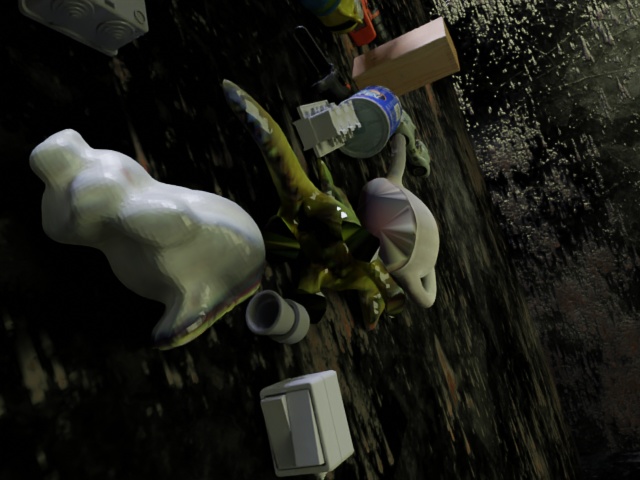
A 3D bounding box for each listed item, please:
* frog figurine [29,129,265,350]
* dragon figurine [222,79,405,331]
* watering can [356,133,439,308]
[{"bbox_3d":[-0.117,-0.012,0.362,0.159,0.123,0.137,60,-7,-4],"label":"frog figurine"},{"bbox_3d":[0.002,-0.034,0.668,0.247,0.122,0.405,-91,156,-68],"label":"dragon figurine"},{"bbox_3d":[0.136,-0.054,0.905,0.223,0.103,0.352,19,57,-59],"label":"watering can"}]
